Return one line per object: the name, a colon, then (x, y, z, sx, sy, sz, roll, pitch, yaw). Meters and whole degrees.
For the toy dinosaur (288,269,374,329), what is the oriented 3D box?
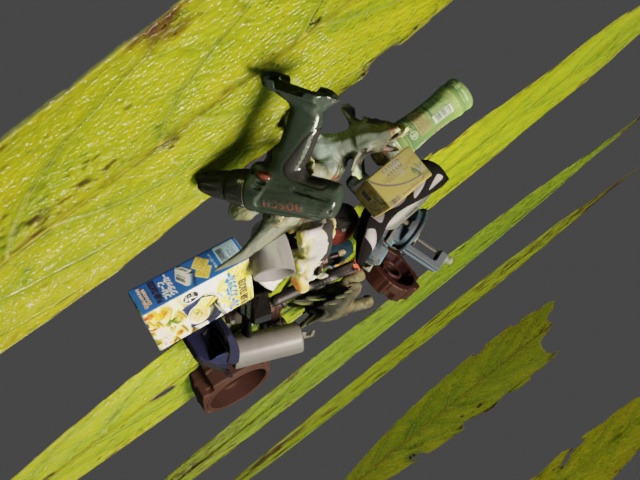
toy dinosaur: (0.032, 0.154, 1.352, 0.198, 0.105, 0.471, -20, 166, -26)

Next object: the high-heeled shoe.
high-heeled shoe: (0.167, -0.052, 1.111, 0.086, 0.145, 0.248, -133, -120, -82)

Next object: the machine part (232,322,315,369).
machine part: (-0.127, 0.247, 1.264, 0.243, 0.079, 0.079, -10, 145, -21)

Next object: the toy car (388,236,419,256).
toy car: (0.204, -0.010, 1.432, 0.073, 0.056, 0.201, -51, 149, 11)

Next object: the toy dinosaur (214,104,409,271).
toy dinosaur: (-0.026, -0.094, 0.940, 0.404, 0.131, 0.192, -45, 154, 27)

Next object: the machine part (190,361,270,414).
machine part: (-0.236, 0.363, 1.429, 0.201, 0.087, 0.201, -26, 150, -24)

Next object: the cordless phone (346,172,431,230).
cordless phone: (0.143, -0.120, 1.166, 0.146, 0.089, 0.184, -43, 135, 8)

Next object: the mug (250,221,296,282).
mug: (-0.098, 0.022, 1.030, 0.081, 0.107, 0.109, -2, 161, -23)

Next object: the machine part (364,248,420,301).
machine part: (0.182, 0.087, 1.434, 0.179, 0.179, 0.056, 0, 137, -52)

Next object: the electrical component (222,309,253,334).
electrical component: (-0.185, 0.175, 1.235, 0.078, 0.045, 0.102, -40, 155, 5)

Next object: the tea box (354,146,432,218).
tea box: (0.128, -0.101, 0.984, 0.098, 0.068, 0.169, -40, 179, -7)

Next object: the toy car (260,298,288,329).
toy car: (-0.123, 0.209, 1.366, 0.089, 0.053, 0.202, -32, 152, -21)

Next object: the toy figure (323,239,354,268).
toy figure: (0.011, 0.038, 1.249, 0.154, 0.058, 0.064, -22, 170, -35)

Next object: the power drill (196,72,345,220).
power drill: (-0.067, -0.132, 0.781, 0.086, 0.232, 0.207, -44, 151, -68)

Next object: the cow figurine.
cow figurine: (-0.015, 0.026, 1.060, 0.098, 0.068, 0.167, -18, 133, -26)

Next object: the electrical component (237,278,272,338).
electrical component: (-0.144, 0.153, 1.173, 0.048, 0.075, 0.119, -15, 115, -38)

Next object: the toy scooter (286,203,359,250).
toy scooter: (-0.002, -0.003, 1.152, 0.184, 0.075, 0.135, -21, 148, -25)

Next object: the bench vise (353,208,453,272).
bench vise: (0.209, 0.009, 1.293, 0.223, 0.240, 0.129, -60, -170, -15)

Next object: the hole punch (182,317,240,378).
hole punch: (-0.224, 0.213, 1.158, 0.092, 0.142, 0.115, -46, 146, -3)
